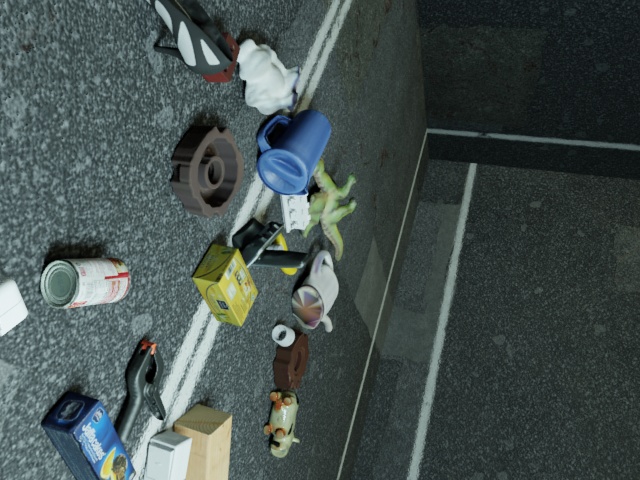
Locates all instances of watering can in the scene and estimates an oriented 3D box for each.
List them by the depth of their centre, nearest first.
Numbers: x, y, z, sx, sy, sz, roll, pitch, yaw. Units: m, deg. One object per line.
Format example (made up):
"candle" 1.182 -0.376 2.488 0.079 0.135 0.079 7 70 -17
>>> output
"watering can" -0.002 0.204 1.651 0.228 0.104 0.341 -48 141 -56

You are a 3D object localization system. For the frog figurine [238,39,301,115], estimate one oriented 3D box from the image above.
"frog figurine" -0.130 -0.354 1.119 0.158 0.123 0.138 22 84 -33

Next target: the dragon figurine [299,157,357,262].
"dragon figurine" 0.005 -0.081 1.618 0.245 0.123 0.404 -24 120 -47
